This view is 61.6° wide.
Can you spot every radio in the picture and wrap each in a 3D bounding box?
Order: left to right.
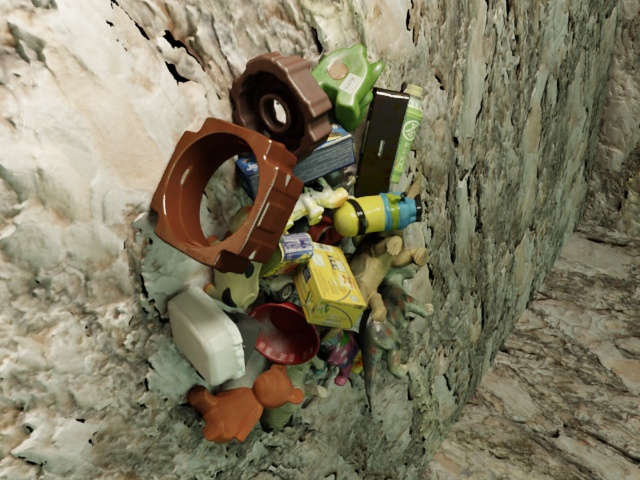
[{"bbox_3d":[0.125,-0.203,1.130,0.131,0.073,0.229,-83,-175,-69],"label":"radio"}]

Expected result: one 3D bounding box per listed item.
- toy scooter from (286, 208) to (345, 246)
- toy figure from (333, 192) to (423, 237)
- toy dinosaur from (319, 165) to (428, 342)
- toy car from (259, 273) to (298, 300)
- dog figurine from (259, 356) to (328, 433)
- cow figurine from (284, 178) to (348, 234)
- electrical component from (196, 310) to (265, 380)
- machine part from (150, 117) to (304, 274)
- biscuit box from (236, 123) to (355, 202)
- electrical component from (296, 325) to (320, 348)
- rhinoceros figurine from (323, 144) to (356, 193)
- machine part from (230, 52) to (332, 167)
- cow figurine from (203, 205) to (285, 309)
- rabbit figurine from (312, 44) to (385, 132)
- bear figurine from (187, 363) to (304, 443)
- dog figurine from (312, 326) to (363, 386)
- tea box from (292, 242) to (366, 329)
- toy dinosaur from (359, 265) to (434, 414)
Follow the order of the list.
[{"bbox_3d":[-0.002,-0.003,1.135,0.184,0.075,0.135,-24,129,-41],"label":"toy scooter"},{"bbox_3d":[0.115,-0.053,1.069,0.089,0.180,0.082,-106,-168,-79],"label":"toy figure"},{"bbox_3d":[0.129,0.023,1.176,0.105,0.199,0.471,42,78,-27],"label":"toy dinosaur"},{"bbox_3d":[-0.058,0.093,1.119,0.201,0.074,0.056,21,93,-56],"label":"toy car"},{"bbox_3d":[-0.089,0.335,1.243,0.121,0.172,0.190,21,133,-29],"label":"dog figurine"},{"bbox_3d":[-0.034,-0.075,1.013,0.167,0.098,0.068,-26,165,-21],"label":"cow figurine"},{"bbox_3d":[-0.183,0.204,1.029,0.114,0.058,0.134,21,97,-51],"label":"electrical component"},{"bbox_3d":[-0.138,-0.065,0.794,0.087,0.202,0.201,24,91,-61],"label":"machine part"},{"bbox_3d":[-0.042,-0.136,0.941,0.203,0.059,0.062,-23,133,-14],"label":"biscuit box"},{"bbox_3d":[-0.040,0.209,1.197,0.078,0.102,0.045,-2,132,-14],"label":"electrical component"},{"bbox_3d":[0.009,-0.159,1.059,0.112,0.073,0.190,-35,139,-22],"label":"rhinoceros figurine"},{"bbox_3d":[-0.061,-0.200,0.837,0.056,0.180,0.179,-36,137,-41],"label":"machine part"},{"bbox_3d":[-0.133,0.032,0.931,0.085,0.127,0.194,-21,130,-50],"label":"cow figurine"},{"bbox_3d":[0.048,-0.282,1.018,0.159,0.121,0.170,-65,165,-12],"label":"rabbit figurine"},{"bbox_3d":[-0.142,0.317,1.073,0.196,0.120,0.131,-31,144,-6],"label":"bear figurine"},{"bbox_3d":[0.048,0.242,1.338,0.191,0.109,0.219,-31,131,-39],"label":"dog figurine"},{"bbox_3d":[0.010,0.083,1.029,0.098,0.170,0.068,13,124,-25],"label":"tea box"},{"bbox_3d":[0.158,0.203,1.331,0.192,0.131,0.405,43,51,-20],"label":"toy dinosaur"}]
